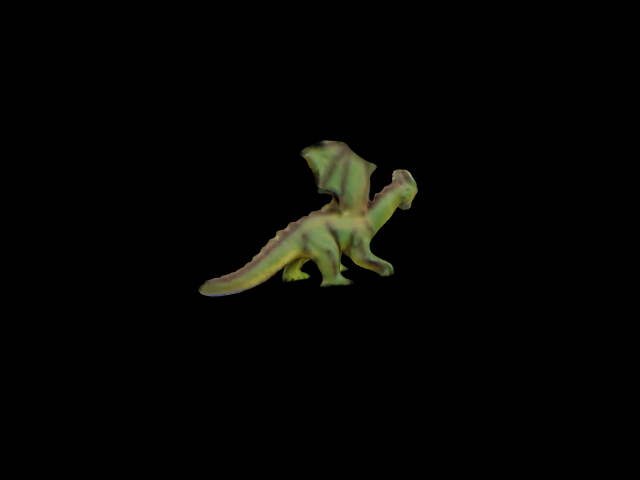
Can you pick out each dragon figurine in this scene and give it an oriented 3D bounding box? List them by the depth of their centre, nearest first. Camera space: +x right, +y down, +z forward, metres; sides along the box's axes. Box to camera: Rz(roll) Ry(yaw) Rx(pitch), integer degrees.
[{"bbox_3d":[0.003,-0.043,0.850,0.412,0.240,0.123,-7,13,-28],"label":"dragon figurine"}]
